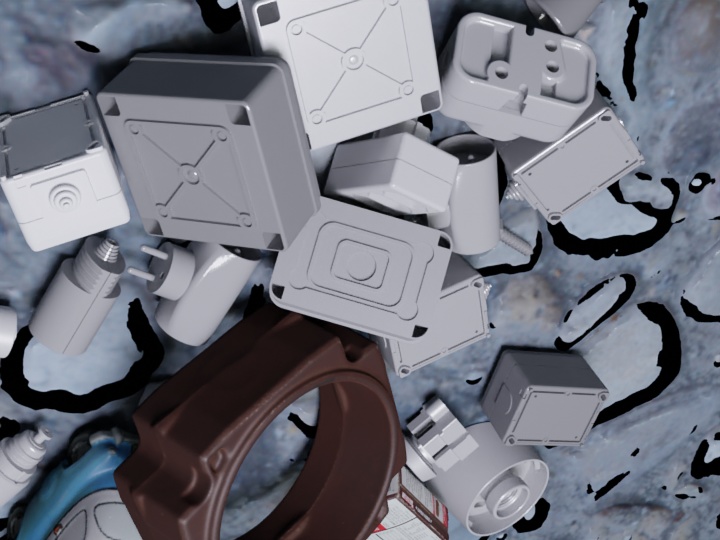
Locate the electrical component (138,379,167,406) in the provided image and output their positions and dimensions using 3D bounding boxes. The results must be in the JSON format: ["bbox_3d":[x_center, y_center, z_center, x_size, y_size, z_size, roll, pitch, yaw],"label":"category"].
[{"bbox_3d":[-0.139,0.112,0.795,0.043,0.062,0.043,-10,126,-14],"label":"electrical component"}]

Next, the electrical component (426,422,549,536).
[{"bbox_3d":[0.116,0.186,0.958,0.099,0.064,0.099,-21,134,-23],"label":"electrical component"}]

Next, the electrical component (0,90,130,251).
[{"bbox_3d":[-0.177,-0.054,0.644,0.062,0.096,0.061,-19,128,-8],"label":"electrical component"}]

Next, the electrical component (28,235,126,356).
[{"bbox_3d":[-0.184,0.013,0.721,0.043,0.043,0.081,22,113,-32],"label":"electrical component"}]

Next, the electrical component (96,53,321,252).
[{"bbox_3d":[-0.090,-0.073,0.657,0.109,0.056,0.108,7,132,24],"label":"electrical component"}]

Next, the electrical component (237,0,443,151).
[{"bbox_3d":[-0.012,-0.141,0.673,0.109,0.056,0.108,-19,128,-8],"label":"electrical component"}]

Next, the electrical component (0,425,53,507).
[{"bbox_3d":[-0.256,0.142,0.784,0.078,0.040,0.040,-40,127,8],"label":"electrical component"}]

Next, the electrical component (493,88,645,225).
[{"bbox_3d":[0.142,-0.085,0.773,0.096,0.061,0.062,-35,129,15],"label":"electrical component"}]

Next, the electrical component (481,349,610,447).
[{"bbox_3d":[0.159,0.106,0.906,0.096,0.061,0.061,5,121,-24],"label":"electrical component"}]

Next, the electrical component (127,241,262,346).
[{"bbox_3d":[-0.120,0.005,0.740,0.079,0.043,0.077,22,113,-32],"label":"electrical component"}]

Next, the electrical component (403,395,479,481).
[{"bbox_3d":[0.061,0.144,0.905,0.055,0.048,0.066,-40,128,-1],"label":"electrical component"}]

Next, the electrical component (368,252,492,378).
[{"bbox_3d":[0.053,0.025,0.814,0.096,0.061,0.061,-23,129,-14],"label":"electrical component"}]

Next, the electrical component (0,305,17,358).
[{"bbox_3d":[-0.261,0.037,0.711,0.065,0.044,0.044,13,118,-33],"label":"electrical component"}]

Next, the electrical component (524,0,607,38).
[{"bbox_3d":[0.147,-0.187,0.713,0.065,0.044,0.044,-42,127,4],"label":"electrical component"}]

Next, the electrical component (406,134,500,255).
[{"bbox_3d":[0.061,-0.049,0.773,0.079,0.043,0.077,-16,127,-10],"label":"electrical component"}]

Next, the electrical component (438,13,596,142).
[{"bbox_3d":[0.100,-0.124,0.711,0.095,0.053,0.059,13,157,-9],"label":"electrical component"}]

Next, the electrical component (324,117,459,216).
[{"bbox_3d":[0.025,-0.080,0.723,0.047,0.083,0.075,22,78,-32],"label":"electrical component"}]

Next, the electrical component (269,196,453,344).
[{"bbox_3d":[0.000,0.000,0.735,0.113,0.057,0.078,16,84,0],"label":"electrical component"}]
